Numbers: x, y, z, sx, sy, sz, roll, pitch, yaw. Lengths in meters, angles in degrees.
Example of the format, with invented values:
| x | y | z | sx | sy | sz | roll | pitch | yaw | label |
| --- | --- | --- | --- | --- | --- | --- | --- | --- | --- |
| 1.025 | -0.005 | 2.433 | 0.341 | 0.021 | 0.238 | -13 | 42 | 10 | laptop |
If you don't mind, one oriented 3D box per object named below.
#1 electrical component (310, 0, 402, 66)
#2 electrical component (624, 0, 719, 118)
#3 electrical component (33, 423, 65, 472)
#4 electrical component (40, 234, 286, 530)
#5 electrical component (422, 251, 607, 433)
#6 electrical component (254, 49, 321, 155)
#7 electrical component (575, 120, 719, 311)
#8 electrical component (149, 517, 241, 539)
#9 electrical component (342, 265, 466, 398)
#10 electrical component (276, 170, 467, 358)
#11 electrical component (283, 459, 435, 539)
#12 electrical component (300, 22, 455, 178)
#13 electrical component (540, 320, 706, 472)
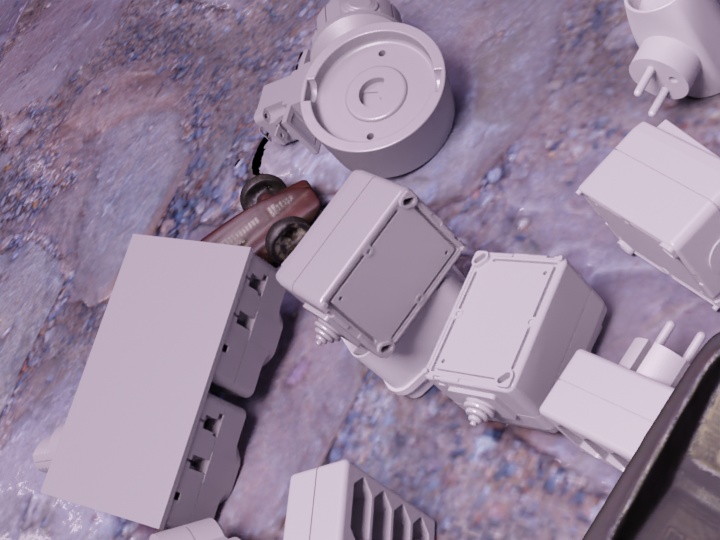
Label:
| x | y | z | sx | sy | sz | roll | pitch | yaw | label |
| --- | --- | --- | --- | --- | --- | --- | --- | --- | --- |
| 0.001 | -0.172 | 0.840 | 0.080 | 0.080 | 0.051 | -32 | 35 | 21 | electrical component |
| 0.182 | -0.126 | 0.624 | 0.043 | 0.077 | 0.079 | 15 | 69 | 49 | electrical component |
| -0.210 | 0.134 | 0.808 | 0.081 | 0.043 | 0.043 | -14 | 49 | 37 | electrical component |
| -0.127 | 0.077 | 0.729 | 0.105 | 0.060 | 0.186 | 7 | 72 | 32 | electrical component |
| 0.084 | 0.045 | 0.583 | 0.062 | 0.061 | 0.096 | 5 | 61 | 46 | electrical component |
| -0.050 | -0.136 | 0.888 | 0.064 | 0.042 | 0.081 | -13 | 49 | 36 | electrical component |
| 0.168 | -0.035 | 0.572 | 0.061 | 0.062 | 0.096 | -47 | 37 | 1 | electrical component |
| -0.096 | 0.184 | 0.602 | 0.138 | 0.074 | 0.052 | 5 | 104 | 63 | electrical component |
| 0.023 | 0.016 | 0.672 | 0.078 | 0.057 | 0.113 | -43 | 38 | 6 | electrical component |
| 0.000 | 0.000 | 0.608 | 0.096 | 0.062 | 0.061 | -53 | 38 | -7 | electrical component |
| -0.014 | 0.147 | 0.573 | 0.076 | 0.083 | 0.047 | -22 | 45 | 30 | electrical component |
| 0.017 | -0.118 | 0.784 | 0.108 | 0.060 | 0.108 | -8 | 64 | 17 | electrical component |
| 0.141 | 0.059 | 0.528 | 0.066 | 0.047 | 0.076 | 24 | 76 | 51 | electrical component |
